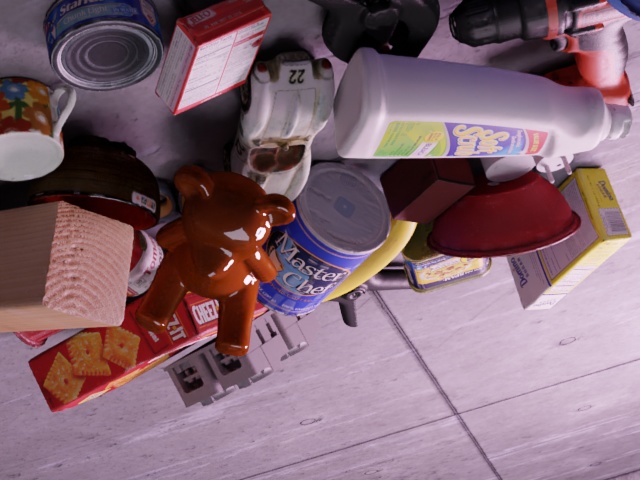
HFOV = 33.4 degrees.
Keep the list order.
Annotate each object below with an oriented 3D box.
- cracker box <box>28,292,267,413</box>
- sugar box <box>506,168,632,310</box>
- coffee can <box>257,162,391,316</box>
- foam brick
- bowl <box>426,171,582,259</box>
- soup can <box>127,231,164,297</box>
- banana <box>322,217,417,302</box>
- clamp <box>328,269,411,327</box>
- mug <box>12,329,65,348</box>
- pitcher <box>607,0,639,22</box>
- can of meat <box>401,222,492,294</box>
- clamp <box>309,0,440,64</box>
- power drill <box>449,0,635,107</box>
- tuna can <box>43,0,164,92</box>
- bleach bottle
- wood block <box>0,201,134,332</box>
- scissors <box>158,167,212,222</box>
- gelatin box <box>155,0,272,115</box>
[{"bbox_3d":[-0.182,0.102,1.161,0.214,0.072,0.164,-27,177,26],"label":"cracker box"},{"bbox_3d":[0.281,0.002,1.234,0.048,0.093,0.176,-2,152,-21],"label":"sugar box"},{"bbox_3d":[-0.007,0.001,1.079,0.102,0.103,0.141,3,149,-30],"label":"coffee can"},{"bbox_3d":[0.108,-0.058,1.075,0.051,0.053,0.078,7,147,-36],"label":"foam brick"},{"bbox_3d":[0.186,-0.034,1.106,0.162,0.055,0.162,-11,-163,3],"label":"bowl"},{"bbox_3d":[-0.202,0.009,1.038,0.068,0.068,0.102,-19,154,10],"label":"soup can"},{"bbox_3d":[0.045,0.015,1.180,0.069,0.037,0.198,31,115,-36],"label":"banana"},{"bbox_3d":[0.049,0.048,1.273,0.120,0.039,0.171,-33,148,13],"label":"clamp"},{"bbox_3d":[-0.263,0.048,1.076,0.081,0.093,0.117,-25,-178,10],"label":"mug"},{"bbox_3d":[0.222,-0.233,0.696,0.242,0.149,0.145,-2,153,-16],"label":"pitcher"},{"bbox_3d":[0.143,0.011,1.225,0.102,0.057,0.084,-17,152,4],"label":"can of meat"},{"bbox_3d":[0.032,-0.183,0.812,0.164,0.036,0.210,-12,156,-2],"label":"clamp"},{"bbox_3d":[0.204,-0.162,0.915,0.184,0.057,0.187,-12,155,4],"label":"power drill"},{"bbox_3d":[-0.159,-0.148,0.791,0.086,0.034,0.086,-12,153,-6],"label":"tuna can"},{"bbox_3d":[0.143,-0.106,0.884,0.250,0.068,0.103,1,159,-13],"label":"bleach bottle"},{"bbox_3d":[-0.272,0.030,0.943,0.206,0.091,0.090,-6,162,35],"label":"wood block"},{"bbox_3d":[-0.148,-0.015,1.077,0.096,0.016,0.202,-3,153,-16],"label":"scissors"},{"bbox_3d":[-0.082,-0.143,0.812,0.073,0.030,0.089,-31,164,-32],"label":"gelatin box"}]
